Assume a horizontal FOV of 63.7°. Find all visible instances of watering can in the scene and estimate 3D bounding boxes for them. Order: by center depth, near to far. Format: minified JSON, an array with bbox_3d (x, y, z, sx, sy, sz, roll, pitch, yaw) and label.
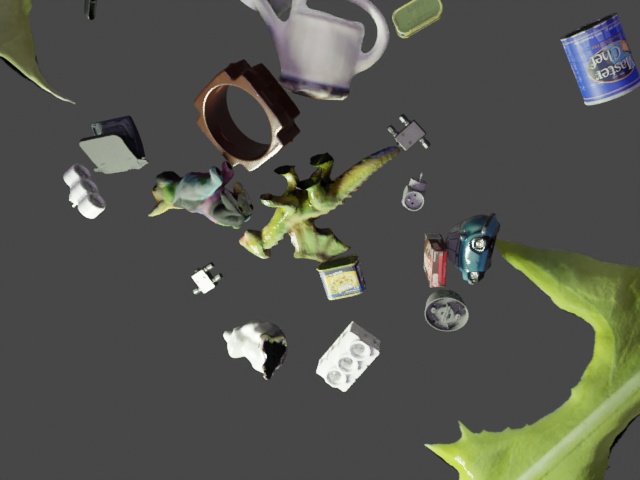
[{"bbox_3d":[-0.036,-0.411,1.054,0.347,0.221,0.106,11,20,-6],"label":"watering can"}]

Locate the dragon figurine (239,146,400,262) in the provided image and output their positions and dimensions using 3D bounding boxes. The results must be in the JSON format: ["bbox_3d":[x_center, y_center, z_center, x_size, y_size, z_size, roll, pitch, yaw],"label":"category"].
[{"bbox_3d":[0.004,-0.060,1.187,0.410,0.237,0.125,-14,34,2],"label":"dragon figurine"}]

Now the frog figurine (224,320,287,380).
[{"bbox_3d":[-0.164,0.269,1.318,0.159,0.135,0.124,7,35,46],"label":"frog figurine"}]
